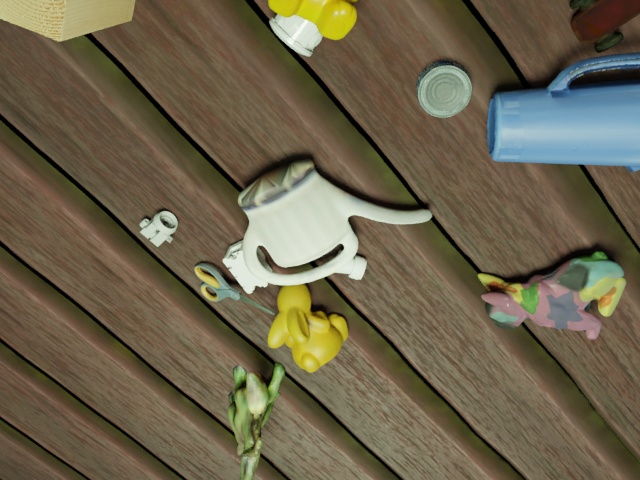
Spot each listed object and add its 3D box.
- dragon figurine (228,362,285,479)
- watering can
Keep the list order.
[{"bbox_3d":[-0.158,0.421,1.114,0.122,0.248,0.402,10,118,-3],"label":"dragon figurine"},{"bbox_3d":[0.003,-0.046,0.915,0.346,0.106,0.221,-26,111,13],"label":"watering can"}]
